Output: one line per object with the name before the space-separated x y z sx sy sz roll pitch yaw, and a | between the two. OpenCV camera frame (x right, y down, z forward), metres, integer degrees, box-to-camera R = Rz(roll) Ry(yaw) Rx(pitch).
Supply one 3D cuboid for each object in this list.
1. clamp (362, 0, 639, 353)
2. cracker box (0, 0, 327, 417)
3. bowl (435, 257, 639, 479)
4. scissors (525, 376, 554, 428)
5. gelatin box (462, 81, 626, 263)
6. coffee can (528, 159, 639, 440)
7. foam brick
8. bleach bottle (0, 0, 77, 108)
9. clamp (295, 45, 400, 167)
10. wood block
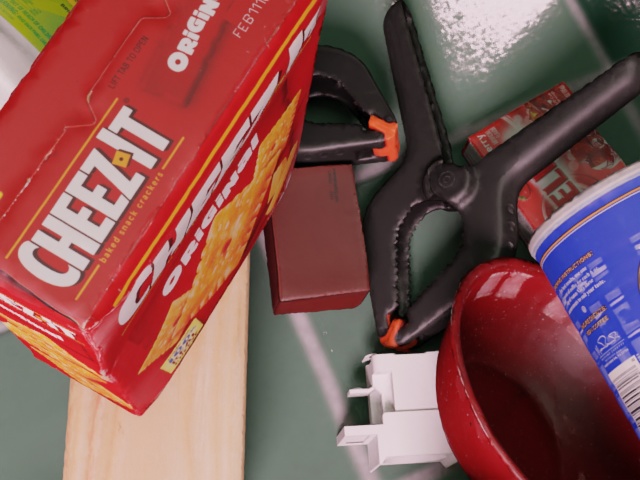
clamp | 0.073 -0.039 0.624 0.165 0.036 0.210 27 91 29
cracker box | -0.065 -0.024 0.438 0.072 0.214 0.164 29 74 3
bowl | 0.114 0.091 0.559 0.162 0.055 0.162 25 43 -26
scissors | 0.148 0.111 0.617 0.096 0.016 0.202 -22 78 -10
gelatin box | 0.142 -0.041 0.652 0.073 0.030 0.089 -31 78 -11
coffee can | 0.184 0.038 0.540 0.102 0.103 0.140 -22 70 -11
foam brick | -0.004 0.001 0.617 0.053 0.051 0.078 -5 75 -8
bleach bottle | -0.095 -0.126 0.567 0.102 0.068 0.250 47 47 -4
clamp | -0.025 -0.099 0.639 0.171 0.039 0.120 19 76 14
wood block | -0.084 0.052 0.575 0.090 0.091 0.206 2 74 -5
